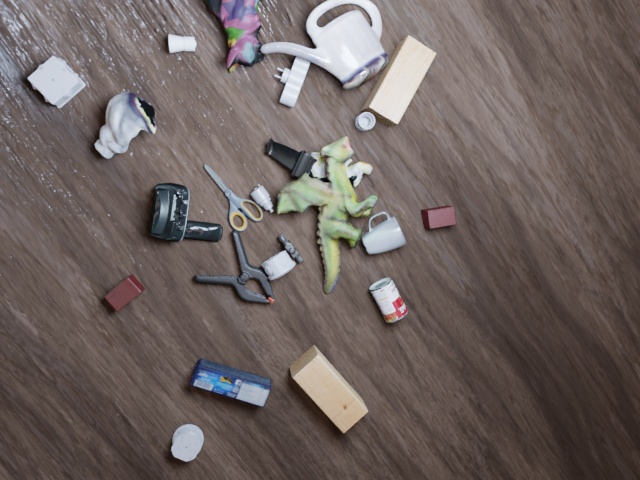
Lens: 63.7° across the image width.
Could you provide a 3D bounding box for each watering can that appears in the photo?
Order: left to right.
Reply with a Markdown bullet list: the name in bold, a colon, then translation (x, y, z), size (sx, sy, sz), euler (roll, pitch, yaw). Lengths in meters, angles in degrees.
- **watering can**: translation (0.036, -0.476, 1.289), size (0.351, 0.103, 0.223), euler (-38, 97, -21)

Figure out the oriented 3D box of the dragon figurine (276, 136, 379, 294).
- **dragon figurine**: translation (0.004, -0.066, 1.315), size (0.243, 0.124, 0.405), euler (26, 109, -1)

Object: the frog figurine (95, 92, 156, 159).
- **frog figurine**: translation (-0.487, -0.279, 1.245), size (0.159, 0.121, 0.140), euler (-26, 65, 4)
